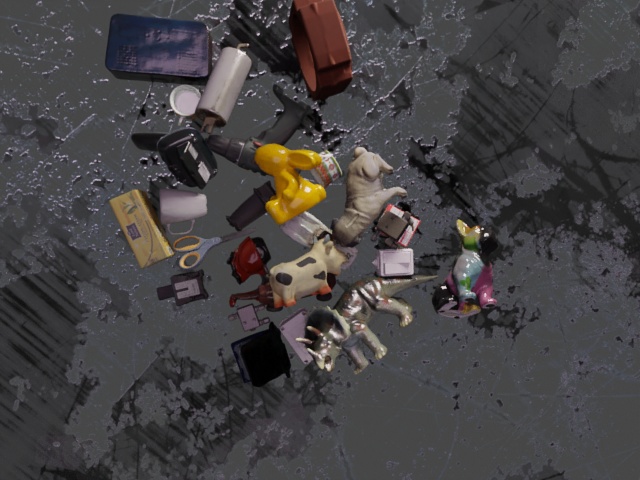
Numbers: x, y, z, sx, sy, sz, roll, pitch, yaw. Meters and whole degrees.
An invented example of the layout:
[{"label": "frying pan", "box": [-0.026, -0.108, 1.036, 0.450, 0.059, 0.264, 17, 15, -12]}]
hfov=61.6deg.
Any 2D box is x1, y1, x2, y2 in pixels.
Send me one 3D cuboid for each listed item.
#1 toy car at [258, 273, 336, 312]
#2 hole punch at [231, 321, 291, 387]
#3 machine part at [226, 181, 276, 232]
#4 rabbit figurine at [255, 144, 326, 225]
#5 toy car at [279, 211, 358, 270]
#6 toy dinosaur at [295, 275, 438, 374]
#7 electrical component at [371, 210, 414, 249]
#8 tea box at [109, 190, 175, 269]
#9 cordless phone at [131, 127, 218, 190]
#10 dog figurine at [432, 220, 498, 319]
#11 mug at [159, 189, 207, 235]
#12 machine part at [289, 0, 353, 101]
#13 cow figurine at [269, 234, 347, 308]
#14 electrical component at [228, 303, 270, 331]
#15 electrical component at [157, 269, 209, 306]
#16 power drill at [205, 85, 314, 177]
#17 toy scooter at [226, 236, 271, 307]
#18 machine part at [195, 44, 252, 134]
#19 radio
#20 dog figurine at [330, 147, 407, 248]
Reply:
[{"label": "toy car", "box": [-0.049, 0.111, 1.258, 0.202, 0.053, 0.089, -9, 104, -32]}, {"label": "hole punch", "box": [-0.143, 0.278, 1.284, 0.116, 0.092, 0.142, -20, 91, -33]}, {"label": "machine part", "box": [-0.157, -0.073, 1.282, 0.139, 0.039, 0.084, -35, 100, -4]}, {"label": "rabbit figurine", "box": [-0.074, -0.140, 1.192, 0.162, 0.122, 0.173, -30, 95, 19]}, {"label": "toy car", "box": [-0.003, -0.004, 1.289, 0.202, 0.056, 0.073, 34, 89, -6]}, {"label": "toy dinosaur", "box": [0.103, 0.165, 1.260, 0.192, 0.131, 0.405, 44, 59, -1]}, {"label": "electrical component", "box": [0.178, -0.025, 1.281, 0.078, 0.045, 0.102, 27, 86, 23]}, {"label": "tea box", "box": [-0.405, -0.026, 1.233, 0.068, 0.098, 0.169, -26, 93, -4]}, {"label": "cordless phone", "box": [-0.343, -0.190, 1.242, 0.184, 0.146, 0.089, 9, 58, 25]}, {"label": "dog figurine", "box": [0.353, 0.065, 1.303, 0.108, 0.191, 0.219, 18, 61, -23]}, {"label": "mug", "box": [-0.316, -0.068, 1.248, 0.107, 0.081, 0.109, -5, 89, -14]}, {"label": "machine part", "box": [0.002, -0.426, 1.198, 0.087, 0.201, 0.201, -20, 94, -6]}, {"label": "cow figurine", "box": [-0.025, 0.065, 1.205, 0.195, 0.085, 0.127, -19, 95, -30]}, {"label": "electrical component", "box": [-0.172, 0.189, 1.299, 0.094, 0.021, 0.063, -18, 94, -5]}, {"label": "electrical component", "box": [-0.329, 0.115, 1.271, 0.119, 0.048, 0.074, -9, 92, -6]}, {"label": "power drill", "box": [-0.125, -0.255, 1.257, 0.232, 0.086, 0.207, 29, 86, -7]}, {"label": "toy scooter", "box": [-0.167, 0.089, 1.269, 0.135, 0.075, 0.183, -23, 98, -8]}, {"label": "machine part", "box": [-0.220, -0.347, 1.225, 0.079, 0.079, 0.243, 20, 75, -6]}, {"label": "radio", "box": [-0.364, -0.433, 1.232, 0.230, 0.073, 0.131, 3, 91, -7]}, {"label": "dog figurine", "box": [0.079, -0.096, 1.237, 0.190, 0.121, 0.172, -40, 95, -18]}]
